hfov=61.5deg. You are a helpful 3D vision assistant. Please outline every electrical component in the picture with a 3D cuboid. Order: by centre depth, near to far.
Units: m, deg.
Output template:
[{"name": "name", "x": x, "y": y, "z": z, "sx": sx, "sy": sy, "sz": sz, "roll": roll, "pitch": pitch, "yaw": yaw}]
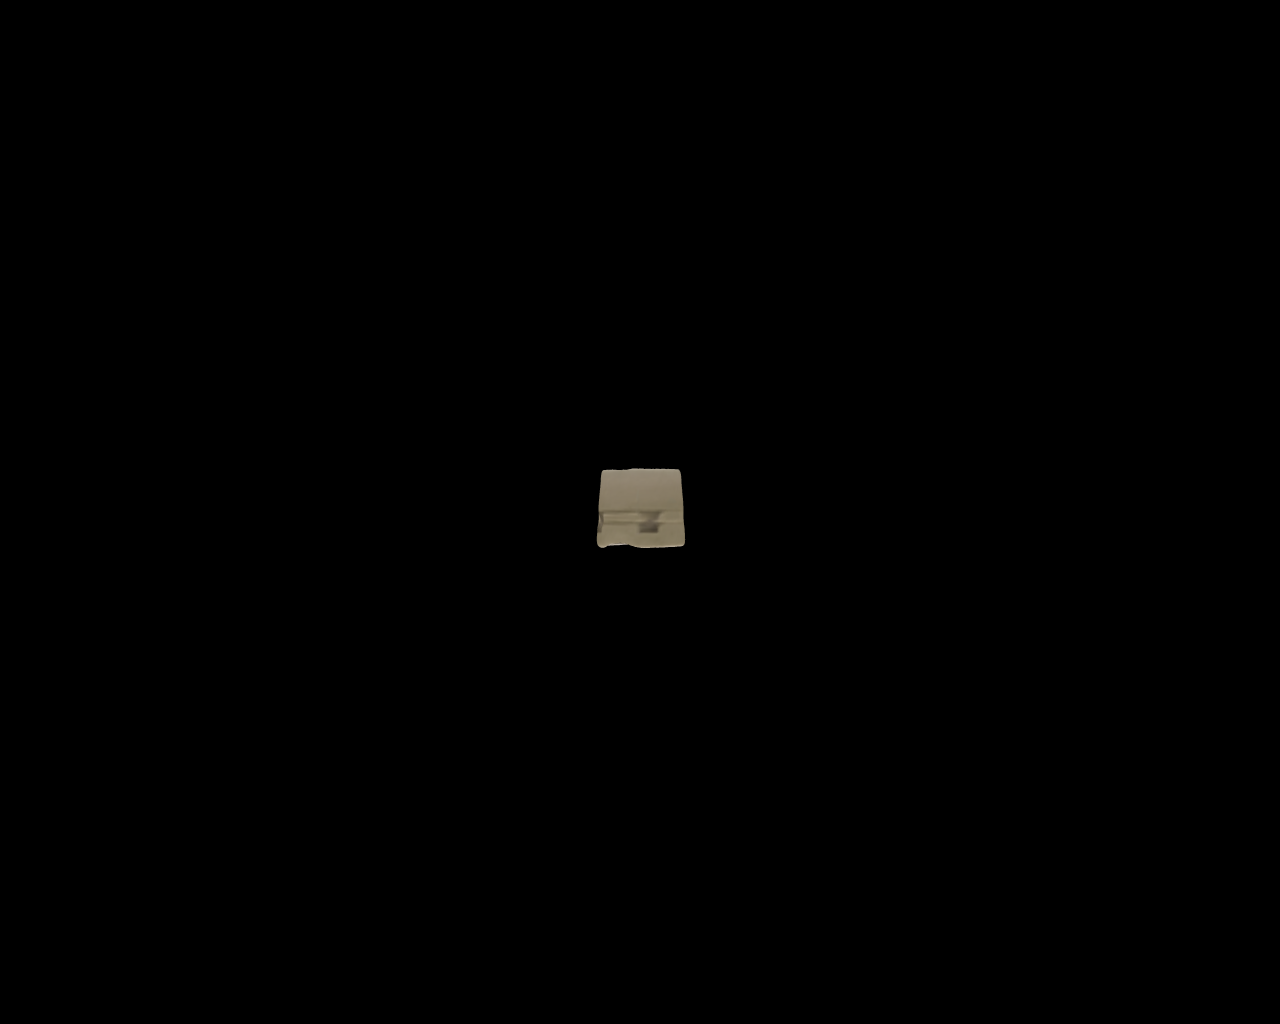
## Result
[{"name": "electrical component", "x": 0.001, "y": -0.003, "z": 0.650, "sx": 0.055, "sy": 0.047, "sz": 0.055, "roll": 0, "pitch": 0, "yaw": 0}]
